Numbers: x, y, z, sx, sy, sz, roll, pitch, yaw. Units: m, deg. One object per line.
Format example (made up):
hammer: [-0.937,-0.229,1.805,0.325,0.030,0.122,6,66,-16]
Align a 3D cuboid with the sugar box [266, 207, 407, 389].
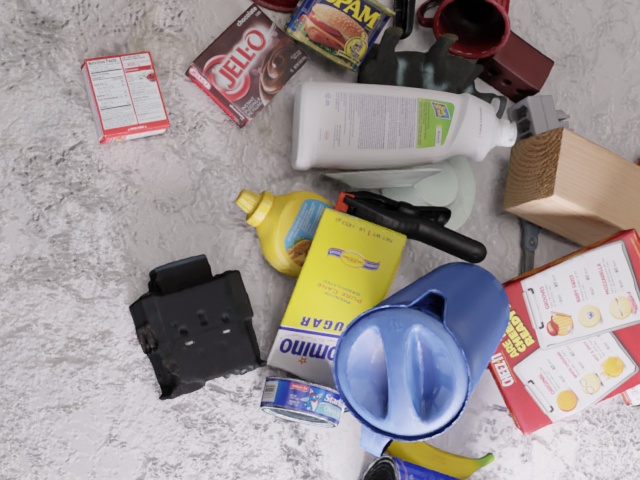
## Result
sugar box: [0.017,0.062,1.113,0.093,0.048,0.176,20,94,2]

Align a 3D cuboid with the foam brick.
foam brick: [0.241,-0.216,1.332,0.078,0.053,0.051,32,67,-12]

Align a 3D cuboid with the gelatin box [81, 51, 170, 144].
gelatin box: [-0.207,-0.152,1.132,0.073,0.030,0.089,-13,83,-24]

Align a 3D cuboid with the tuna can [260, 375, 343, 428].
tuna can: [-0.019,0.168,1.106,0.086,0.086,0.033,19,72,-19]

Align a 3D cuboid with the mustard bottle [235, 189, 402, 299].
mustard bottle: [-0.008,0.002,1.166,0.191,0.058,0.096,32,67,-14]

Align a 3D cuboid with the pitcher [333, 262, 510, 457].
pitcher: [0.112,0.109,1.085,0.145,0.149,0.242,67,26,-2]

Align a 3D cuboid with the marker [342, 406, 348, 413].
marker: [0.063,0.175,1.178,0.120,0.020,0.020,-6,80,-25]

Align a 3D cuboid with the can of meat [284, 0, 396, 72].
can of meat: [0.021,-0.252,1.221,0.102,0.057,0.084,29,104,-18]

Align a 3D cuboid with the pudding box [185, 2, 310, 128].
pudding box: [-0.081,-0.195,1.192,0.090,0.039,0.113,44,64,-8]

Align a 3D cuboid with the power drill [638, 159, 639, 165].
power drill: [0.491,-0.013,1.392,0.184,0.057,0.187,16,69,-16]

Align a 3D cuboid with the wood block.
wood block: [0.332,-0.050,1.294,0.205,0.090,0.091,21,70,-28]

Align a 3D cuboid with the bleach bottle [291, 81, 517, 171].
bleach bottle: [0.097,-0.120,1.200,0.250,0.068,0.102,4,90,-9]

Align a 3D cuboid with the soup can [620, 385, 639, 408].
soup can: [0.383,0.144,1.299,0.068,0.069,0.102,-25,89,-27]

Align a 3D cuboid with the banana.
banana: [0.101,0.214,1.166,0.197,0.037,0.069,37,76,-20]

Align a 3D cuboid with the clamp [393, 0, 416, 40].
clamp: [0.095,-0.368,1.294,0.164,0.036,0.209,48,55,-29]

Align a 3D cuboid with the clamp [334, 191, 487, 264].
clamp: [0.094,-0.025,1.183,0.171,0.120,0.039,19,102,-14]

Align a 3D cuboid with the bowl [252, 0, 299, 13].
bowl: [-0.038,-0.349,1.241,0.161,0.055,0.162,6,76,-23]

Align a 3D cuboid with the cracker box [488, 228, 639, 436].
cracker box: [0.291,0.104,1.223,0.213,0.072,0.164,-25,87,1]

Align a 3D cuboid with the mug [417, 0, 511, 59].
mug: [0.177,-0.281,1.301,0.081,0.117,0.093,-73,153,-43]

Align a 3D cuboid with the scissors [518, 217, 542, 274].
scissors: [0.273,-0.004,1.315,0.096,0.016,0.202,-2,79,-25]

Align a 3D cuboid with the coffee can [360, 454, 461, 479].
coffee can: [0.116,0.295,1.125,0.140,0.103,0.103,21,70,-18]
